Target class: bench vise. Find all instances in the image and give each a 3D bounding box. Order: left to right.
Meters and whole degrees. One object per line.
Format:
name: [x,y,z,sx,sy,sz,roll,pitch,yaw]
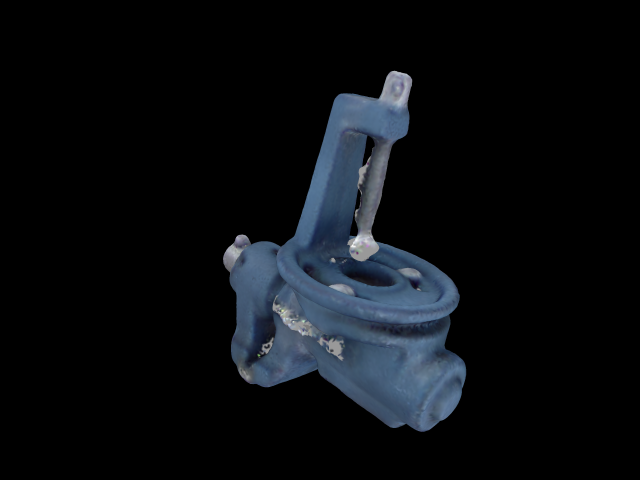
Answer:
bench vise: [-0.002,0.003,0.389,0.206,0.220,0.122,4,9,25]
